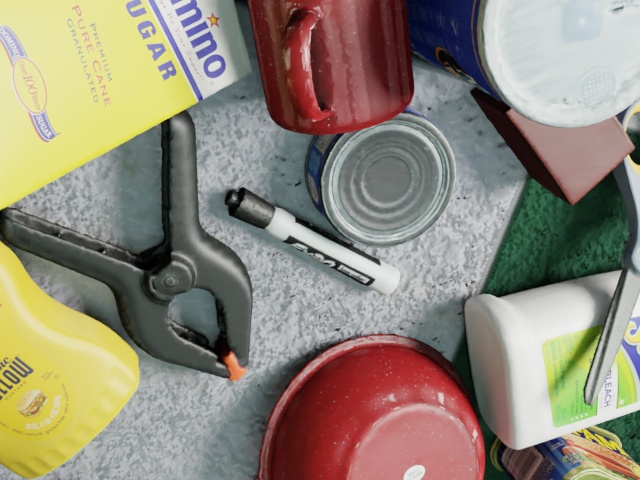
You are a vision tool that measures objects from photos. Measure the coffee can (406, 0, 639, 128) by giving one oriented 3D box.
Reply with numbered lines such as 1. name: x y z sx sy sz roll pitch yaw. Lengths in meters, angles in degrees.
1. coffee can: 0.104 -0.125 0.557 0.102 0.140 0.103 -5 112 -14

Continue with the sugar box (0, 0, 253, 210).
1. sugar box: -0.114 -0.092 0.514 0.175 0.048 0.093 -36 121 -36

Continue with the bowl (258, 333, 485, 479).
1. bowl: 0.046 0.142 0.665 0.161 0.055 0.162 -2 94 -24

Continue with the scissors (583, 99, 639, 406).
1. scissors: 0.187 -0.006 0.657 0.096 0.016 0.201 43 71 -13

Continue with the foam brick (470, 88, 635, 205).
1. foam brick: 0.139 -0.071 0.637 0.053 0.051 0.078 -41 116 1

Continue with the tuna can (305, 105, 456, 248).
1. tuna can: 0.036 -0.039 0.630 0.086 0.034 0.086 -5 111 -13

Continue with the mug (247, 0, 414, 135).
1. mug: 0.004 -0.102 0.556 0.093 0.117 0.081 -2 119 14

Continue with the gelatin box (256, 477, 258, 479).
1. gelatin box: -0.005 0.180 0.705 0.089 0.030 0.073 24 103 -23

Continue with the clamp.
1. clamp: -0.084 0.007 0.612 0.120 0.039 0.171 -38 120 7

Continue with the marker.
1. marker: -0.004 0.001 0.642 0.121 0.020 0.020 28 101 -23

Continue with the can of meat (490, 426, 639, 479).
1. can of meat: 0.178 0.164 0.720 0.102 0.084 0.057 25 102 -22

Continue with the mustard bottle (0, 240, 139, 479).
1. mustard bottle: -0.197 0.045 0.584 0.096 0.058 0.191 -41 115 9

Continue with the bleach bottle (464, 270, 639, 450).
1. bleach bottle: 0.225 0.055 0.705 0.250 0.068 0.102 -16 113 -12
